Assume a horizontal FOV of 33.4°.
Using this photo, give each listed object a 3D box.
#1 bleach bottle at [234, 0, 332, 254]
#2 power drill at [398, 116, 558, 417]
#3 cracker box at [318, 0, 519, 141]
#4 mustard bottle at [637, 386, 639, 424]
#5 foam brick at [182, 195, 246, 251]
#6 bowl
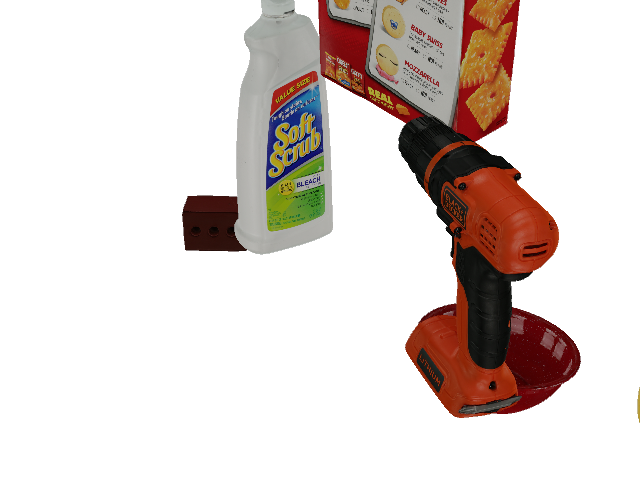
[{"bbox_3d":[-0.042,-0.116,1.037,0.102,0.251,0.068,-16,32,-22],"label":"bleach bottle"},{"bbox_3d":[0.101,0.019,0.779,0.057,0.188,0.184,-10,33,-16],"label":"power drill"},{"bbox_3d":[0.074,-0.199,0.827,0.072,0.214,0.164,-30,47,-30],"label":"cracker box"},{"bbox_3d":[0.223,0.101,0.568,0.096,0.058,0.191,-4,36,0],"label":"mustard bottle"},{"bbox_3d":[-0.127,-0.021,1.303,0.078,0.053,0.051,0,26,3],"label":"foam brick"},{"bbox_3d":[0.171,0.123,1.055,0.162,0.055,0.162,5,26,-2],"label":"bowl"}]
